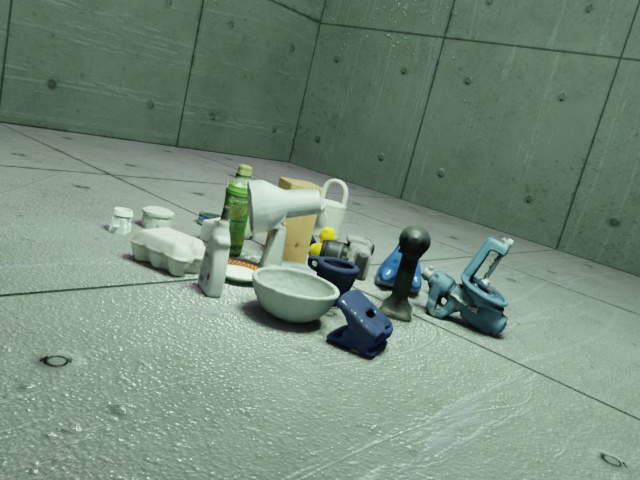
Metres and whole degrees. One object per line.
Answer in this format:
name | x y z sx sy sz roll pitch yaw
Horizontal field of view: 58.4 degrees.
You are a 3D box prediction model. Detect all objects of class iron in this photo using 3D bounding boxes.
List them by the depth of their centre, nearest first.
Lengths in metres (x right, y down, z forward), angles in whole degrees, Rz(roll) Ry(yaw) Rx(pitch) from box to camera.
iron | 0.218 0.047 1.521 0.118 0.141 0.258 14 12 2

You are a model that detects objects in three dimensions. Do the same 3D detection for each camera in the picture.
camera | 0.071 0.031 1.524 0.136 0.101 0.143 14 12 2

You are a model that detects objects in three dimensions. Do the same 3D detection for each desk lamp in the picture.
desk lamp | -0.088 -0.026 1.331 0.204 0.213 0.117 10 12 -16

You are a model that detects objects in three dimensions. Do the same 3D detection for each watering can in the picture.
watering can | 0.036 -0.104 1.881 0.101 0.194 0.173 14 12 2

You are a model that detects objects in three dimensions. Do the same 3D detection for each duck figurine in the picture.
duck figurine | 0.015 0.006 1.613 0.077 0.086 0.105 17 12 16

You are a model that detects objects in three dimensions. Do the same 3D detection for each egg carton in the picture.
egg carton | -0.314 0.022 1.200 0.150 0.069 0.107 19 13 22

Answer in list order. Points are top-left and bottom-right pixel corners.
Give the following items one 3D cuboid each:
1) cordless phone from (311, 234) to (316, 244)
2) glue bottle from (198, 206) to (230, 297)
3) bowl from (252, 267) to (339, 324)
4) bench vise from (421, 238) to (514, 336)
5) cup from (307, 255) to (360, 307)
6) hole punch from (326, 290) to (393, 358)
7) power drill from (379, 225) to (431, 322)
cordless phone | -0.047 -0.087 1.729 0.094 0.185 0.147 9 13 -20
glue bottle | -0.196 0.018 1.102 0.037 0.173 0.078 7 14 -30
bowl | -0.051 0.111 1.076 0.167 0.075 0.167 13 12 -3
bench vise | 0.336 0.086 1.283 0.207 0.220 0.121 15 12 6
cup | 0.017 0.088 1.214 0.117 0.095 0.092 19 13 23
hole punch | 0.079 0.146 1.025 0.100 0.091 0.109 18 13 21
power drill | 0.191 0.064 1.248 0.075 0.208 0.230 15 12 8
